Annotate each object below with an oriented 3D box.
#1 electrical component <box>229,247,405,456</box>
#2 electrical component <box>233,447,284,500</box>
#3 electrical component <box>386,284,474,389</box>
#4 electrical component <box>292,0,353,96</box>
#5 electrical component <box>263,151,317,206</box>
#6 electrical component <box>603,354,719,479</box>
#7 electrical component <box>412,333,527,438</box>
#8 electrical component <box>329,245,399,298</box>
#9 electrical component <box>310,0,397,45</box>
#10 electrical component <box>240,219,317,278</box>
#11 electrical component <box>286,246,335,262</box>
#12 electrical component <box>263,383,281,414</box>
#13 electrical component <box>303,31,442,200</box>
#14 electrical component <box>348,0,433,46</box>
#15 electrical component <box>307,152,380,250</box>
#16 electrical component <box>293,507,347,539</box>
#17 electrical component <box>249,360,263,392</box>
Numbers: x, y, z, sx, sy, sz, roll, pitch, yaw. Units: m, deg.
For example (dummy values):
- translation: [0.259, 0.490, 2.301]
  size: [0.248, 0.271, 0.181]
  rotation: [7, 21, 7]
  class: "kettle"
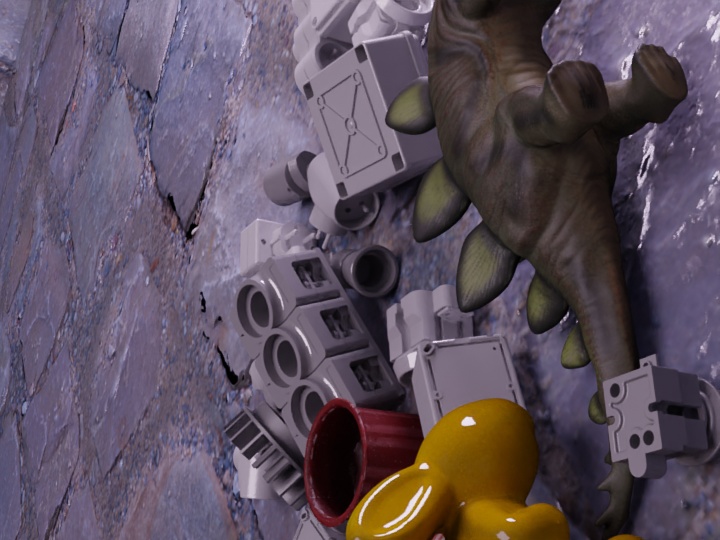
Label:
- translation: [-0.043, 0.070, 0.898]
  size: [0.150, 0.062, 0.089]
  rotation: [59, 135, 21]
  class: "electrical component"
- translation: [-0.096, 0.180, 1.031]
  size: [0.079, 0.044, 0.077]
  rotation: [-15, 68, 59]
  class: "electrical component"
- translation: [0.052, 0.053, 0.790]
  size: [0.078, 0.058, 0.057]
  rotation: [-40, 45, 49]
  class: "electrical component"
- translation: [-0.042, -0.221, 1.055]
  size: [0.074, 0.052, 0.138]
  rotation: [-38, 48, 51]
  class: "electrical component"
- translation: [-0.058, -0.091, 1.053]
  size: [0.081, 0.043, 0.043]
  rotation: [-15, 68, 59]
  class: "electrical component"
- translation: [0.166, 0.079, 0.576]
  size: [0.048, 0.055, 0.066]
  rotation: [-34, 52, 53]
  class: "electrical component"
- translation: [0.074, 0.099, 0.719]
  size: [0.061, 0.062, 0.096]
  rotation: [95, 166, -55]
  class: "electrical component"
- translation: [0.000, 0.000, 0.921]
  size: [0.065, 0.044, 0.044]
  rotation: [-175, 94, -66]
  class: "electrical component"
- translation: [0.001, -0.282, 0.994]
  size: [0.109, 0.056, 0.108]
  rotation: [-38, 49, 51]
  class: "electrical component"
- translation: [-0.069, -0.022, 1.026]
  size: [0.077, 0.066, 0.047]
  rotation: [-32, 53, 54]
  class: "electrical component"
- translation: [-0.058, 0.025, 1.005]
  size: [0.089, 0.050, 0.055]
  rotation: [-42, 46, 48]
  class: "electrical component"
- translation: [-0.057, 0.106, 0.975]
  size: [0.047, 0.055, 0.055]
  rotation: [-23, 61, 61]
  class: "electrical component"
- translation: [0.014, -0.124, 0.880]
  size: [0.109, 0.056, 0.108]
  rotation: [-20, 88, 58]
  class: "electrical component"
- translation: [0.028, -0.216, 0.924]
  size: [0.057, 0.058, 0.078]
  rotation: [-55, 37, 43]
  class: "electrical component"
- translation: [-0.022, -0.057, 0.975]
  size: [0.079, 0.043, 0.077]
  rotation: [-67, 31, 23]
  class: "electrical component"
- translation: [-0.024, 0.247, 0.854]
  size: [0.062, 0.061, 0.096]
  rotation: [38, 110, 58]
  class: "electrical component"
- translation: [-0.076, 0.090, 1.026]
  size: [0.062, 0.043, 0.043]
  rotation: [-51, 40, 41]
  class: "electrical component"
